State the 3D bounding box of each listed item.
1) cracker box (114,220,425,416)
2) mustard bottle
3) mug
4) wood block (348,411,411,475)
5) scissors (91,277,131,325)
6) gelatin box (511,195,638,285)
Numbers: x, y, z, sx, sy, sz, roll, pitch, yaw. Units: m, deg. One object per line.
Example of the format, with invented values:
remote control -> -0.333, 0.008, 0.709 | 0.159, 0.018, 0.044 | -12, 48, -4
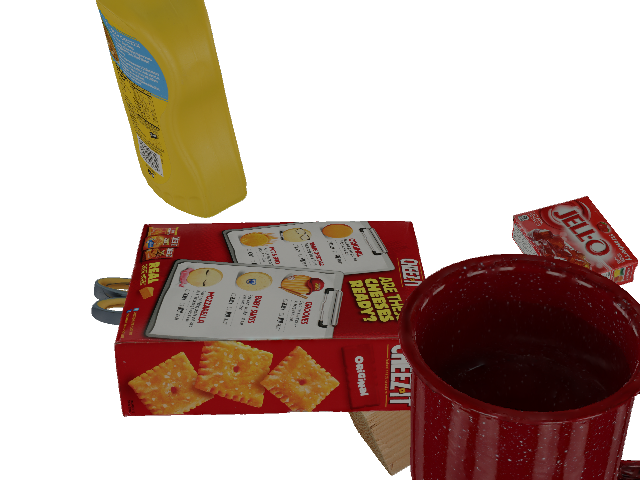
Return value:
cracker box -> -0.031, 0.054, 0.780 | 0.213, 0.072, 0.164 | 0, 30, -1
mustard bottle -> -0.096, -0.110, 0.652 | 0.058, 0.191, 0.096 | -29, 46, -20
mug -> 0.087, 0.066, 0.407 | 0.117, 0.081, 0.093 | 6, 36, 11
wood block -> 0.127, 0.132, 1.073 | 0.206, 0.091, 0.090 | -29, 31, -9
scissors -> -0.114, 0.063, 0.951 | 0.202, 0.016, 0.096 | 9, 19, 12
gelatin box -> 0.215, 0.006, 0.910 | 0.073, 0.030, 0.089 | -14, 46, -11
